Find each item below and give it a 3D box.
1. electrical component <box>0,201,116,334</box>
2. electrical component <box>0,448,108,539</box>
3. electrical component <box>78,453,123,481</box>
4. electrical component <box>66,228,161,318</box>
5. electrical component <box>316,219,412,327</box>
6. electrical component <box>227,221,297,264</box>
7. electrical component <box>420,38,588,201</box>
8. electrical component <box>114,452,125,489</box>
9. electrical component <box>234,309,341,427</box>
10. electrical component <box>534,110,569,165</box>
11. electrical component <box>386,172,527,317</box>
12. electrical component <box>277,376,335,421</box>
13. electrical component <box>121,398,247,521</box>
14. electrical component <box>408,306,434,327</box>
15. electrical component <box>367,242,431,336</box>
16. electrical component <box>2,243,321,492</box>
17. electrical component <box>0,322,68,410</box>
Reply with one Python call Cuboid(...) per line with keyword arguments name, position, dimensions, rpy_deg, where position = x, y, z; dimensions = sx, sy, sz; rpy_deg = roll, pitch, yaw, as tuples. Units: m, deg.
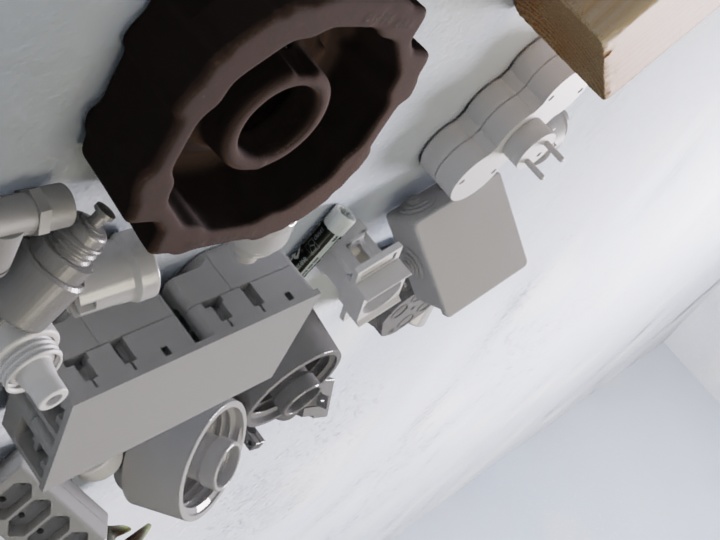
Cuboid(name="electrical component", position=(-0.153, -0.003, 0.536), dimensions=(0.078, 0.040, 0.040), rpy_deg=(-43, 162, 10))
Cuboid(name="electrical component", position=(-0.223, 0.160, 0.757), dimensions=(0.047, 0.083, 0.075), rpy_deg=(-40, -159, 3))
Cuboid(name="electrical component", position=(-0.194, 0.136, 0.792), dimensions=(0.040, 0.040, 0.078), rpy_deg=(-35, 162, -13))
Cuboid(name="electrical component", position=(-0.138, 0.003, 0.584), dimensions=(0.046, 0.040, 0.040), rpy_deg=(-22, 156, -32))
Cuboid(name="electrical component", position=(0.000, 0.000, 0.810), dimensions=(0.042, 0.063, 0.081), rpy_deg=(-30, 160, -23))
Cuboid(name="electrical component", position=(-0.063, -0.027, 0.653), dimensions=(0.043, 0.043, 0.062), rpy_deg=(-27, 160, -34))
Cuboid(name="electrical component", position=(0.117, -0.099, 0.786), dimensions=(0.138, 0.073, 0.052), rpy_deg=(-43, 162, 12))
Cuboid(name="electrical component", position=(-0.183, 0.167, 0.889), dimensions=(0.040, 0.040, 0.078), rpy_deg=(-29, 159, -30))
Cuboid(name="electrical component", position=(-0.065, 0.086, 0.895), dimensions=(0.108, 0.060, 0.108), rpy_deg=(-35, 162, -13))
Cuboid(name="electrical component", position=(0.145, -0.113, 0.858), dimensions=(0.062, 0.048, 0.048), rpy_deg=(-31, 162, -45))
Cuboid(name="electrical component", position=(0.077, -0.025, 0.862), dimensions=(0.100, 0.048, 0.099), rpy_deg=(-32, 118, -21))
Cuboid(name="electrical component", position=(-0.060, 0.112, 0.980), dimensions=(0.055, 0.066, 0.048), rpy_deg=(2, 102, -53))
Cuboid(name="electrical component", position=(-0.128, 0.141, 0.830), dimensions=(0.108, 0.060, 0.108), rpy_deg=(-56, 157, -39))
Cuboid(name="electrical component", position=(0.062, 0.016, 1.011), dimensions=(0.065, 0.044, 0.044), rpy_deg=(-52, 159, 21))
Cuboid(name="electrical component", position=(0.030, 0.014, 0.926), dimensions=(0.080, 0.051, 0.080), rpy_deg=(-35, 162, -13))
Cuboid(name="electrical component", position=(-0.128, 0.054, 0.691), dimensions=(0.186, 0.060, 0.105), rpy_deg=(-24, 157, -39))
Cuboid(name="electrical component", position=(-0.178, 0.045, 0.568), dimensions=(0.048, 0.062, 0.048), rpy_deg=(-35, 162, -13))
